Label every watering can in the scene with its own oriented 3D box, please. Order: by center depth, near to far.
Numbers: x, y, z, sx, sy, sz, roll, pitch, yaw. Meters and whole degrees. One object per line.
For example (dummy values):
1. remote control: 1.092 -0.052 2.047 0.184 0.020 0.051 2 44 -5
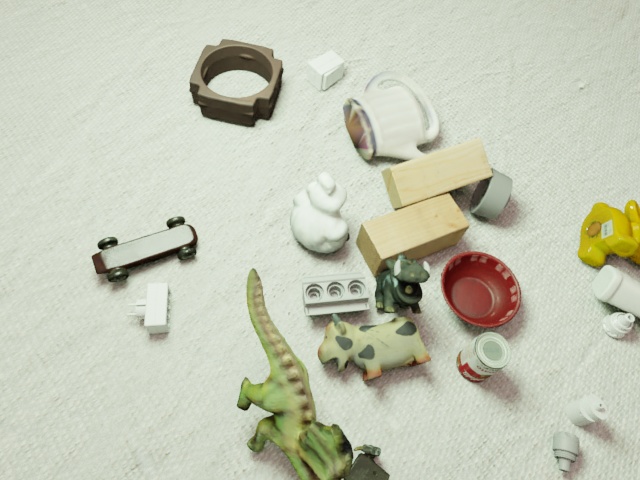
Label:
1. watering can: 0.186 -0.244 1.202 0.225 0.102 0.352 -18 73 -14

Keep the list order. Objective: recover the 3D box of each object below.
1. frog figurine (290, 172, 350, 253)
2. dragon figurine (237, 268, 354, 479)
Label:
1. frog figurine: 0.003 -0.052 1.038 0.123 0.156 0.139 -28 68 -18
2. dragon figurine: -0.024 0.259 0.786 0.123 0.404 0.244 -22 25 -33
